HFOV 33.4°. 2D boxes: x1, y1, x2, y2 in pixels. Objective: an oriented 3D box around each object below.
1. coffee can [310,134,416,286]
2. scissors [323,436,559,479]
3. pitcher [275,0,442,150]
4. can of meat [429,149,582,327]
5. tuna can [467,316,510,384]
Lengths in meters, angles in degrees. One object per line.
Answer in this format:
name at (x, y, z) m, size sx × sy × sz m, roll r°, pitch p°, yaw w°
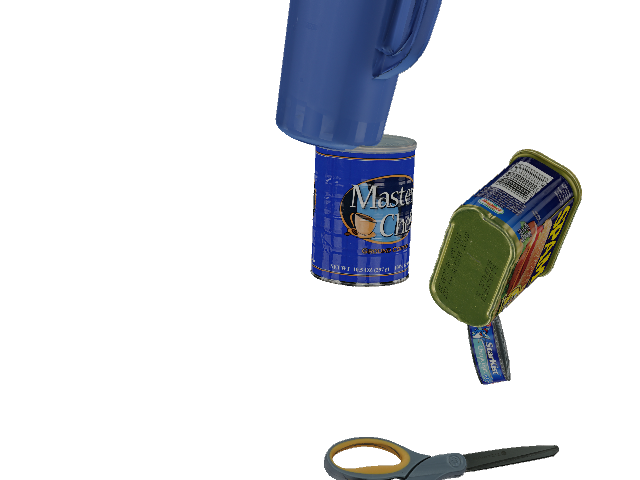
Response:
coffee can at (0.043, -0.034, 1.085) m, size 0.103 × 0.140 × 0.103 m, roll 2°, pitch 13°, yaw -1°
scissors at (0.103, 0.199, 0.870) m, size 0.201 × 0.016 × 0.096 m, roll 5°, pitch 44°, yaw -4°
pitcher at (0.035, -0.211, 1.017) m, size 0.145 × 0.243 × 0.149 m, roll 11°, pitch 18°, yaw 0°
can of meat at (0.125, 0.001, 0.733) m, size 0.057 × 0.102 × 0.083 m, roll 35°, pitch 48°, yaw 23°
tuna can at (0.199, 0.126, 1.259) m, size 0.034 × 0.086 × 0.086 m, roll -12°, pitch -3°, yaw 14°
